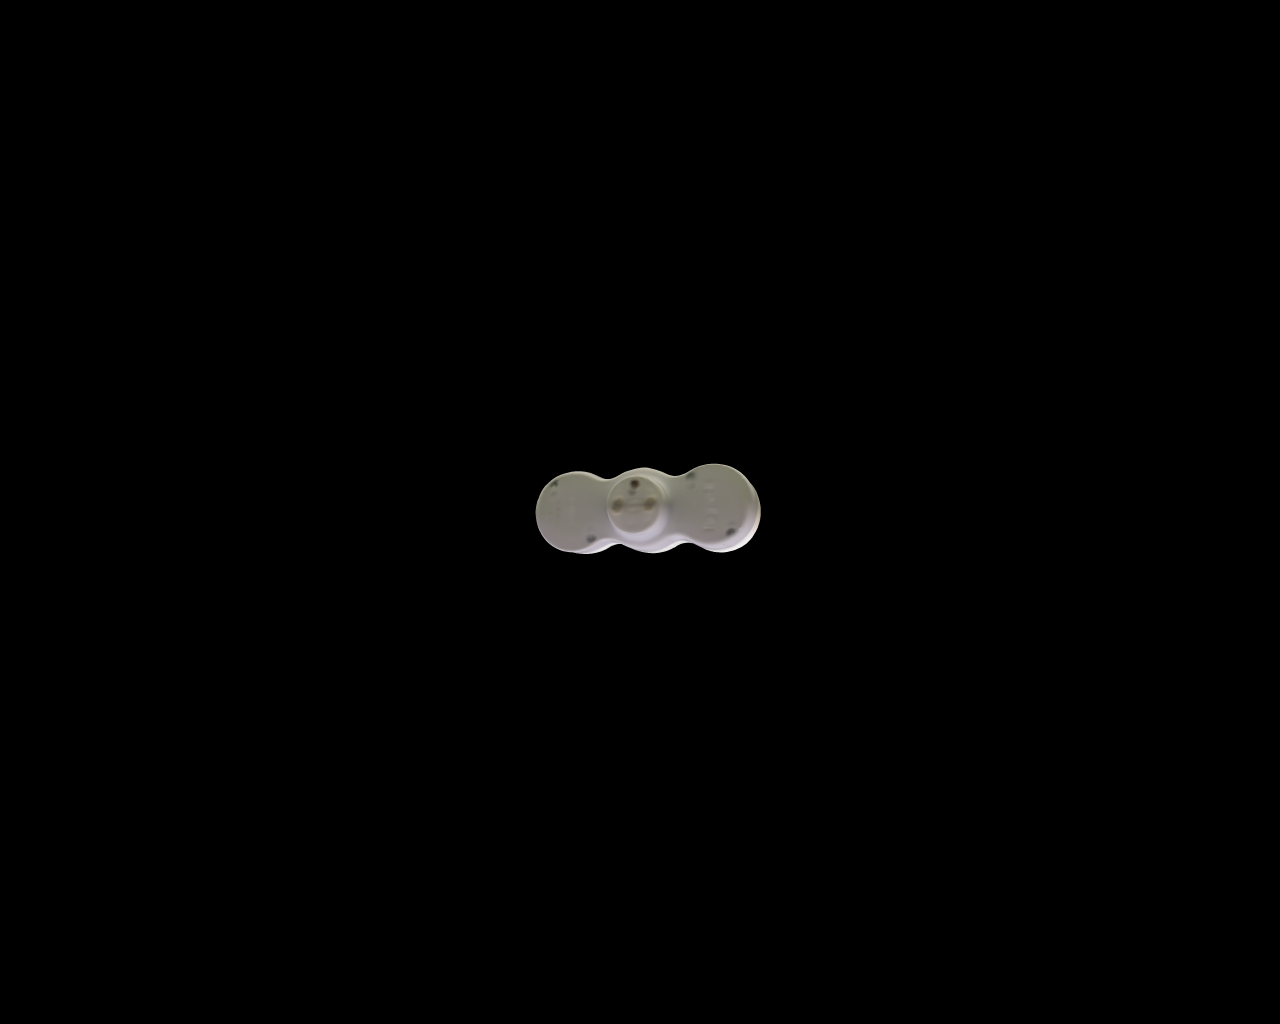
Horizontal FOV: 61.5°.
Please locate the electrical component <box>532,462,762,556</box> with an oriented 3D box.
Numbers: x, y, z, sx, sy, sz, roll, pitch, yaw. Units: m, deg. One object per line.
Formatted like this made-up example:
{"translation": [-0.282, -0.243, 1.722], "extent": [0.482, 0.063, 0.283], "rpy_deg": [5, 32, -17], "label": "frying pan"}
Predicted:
{"translation": [0.001, -0.003, 0.650], "extent": [0.138, 0.052, 0.073], "rpy_deg": [-2, -7, 14], "label": "electrical component"}
